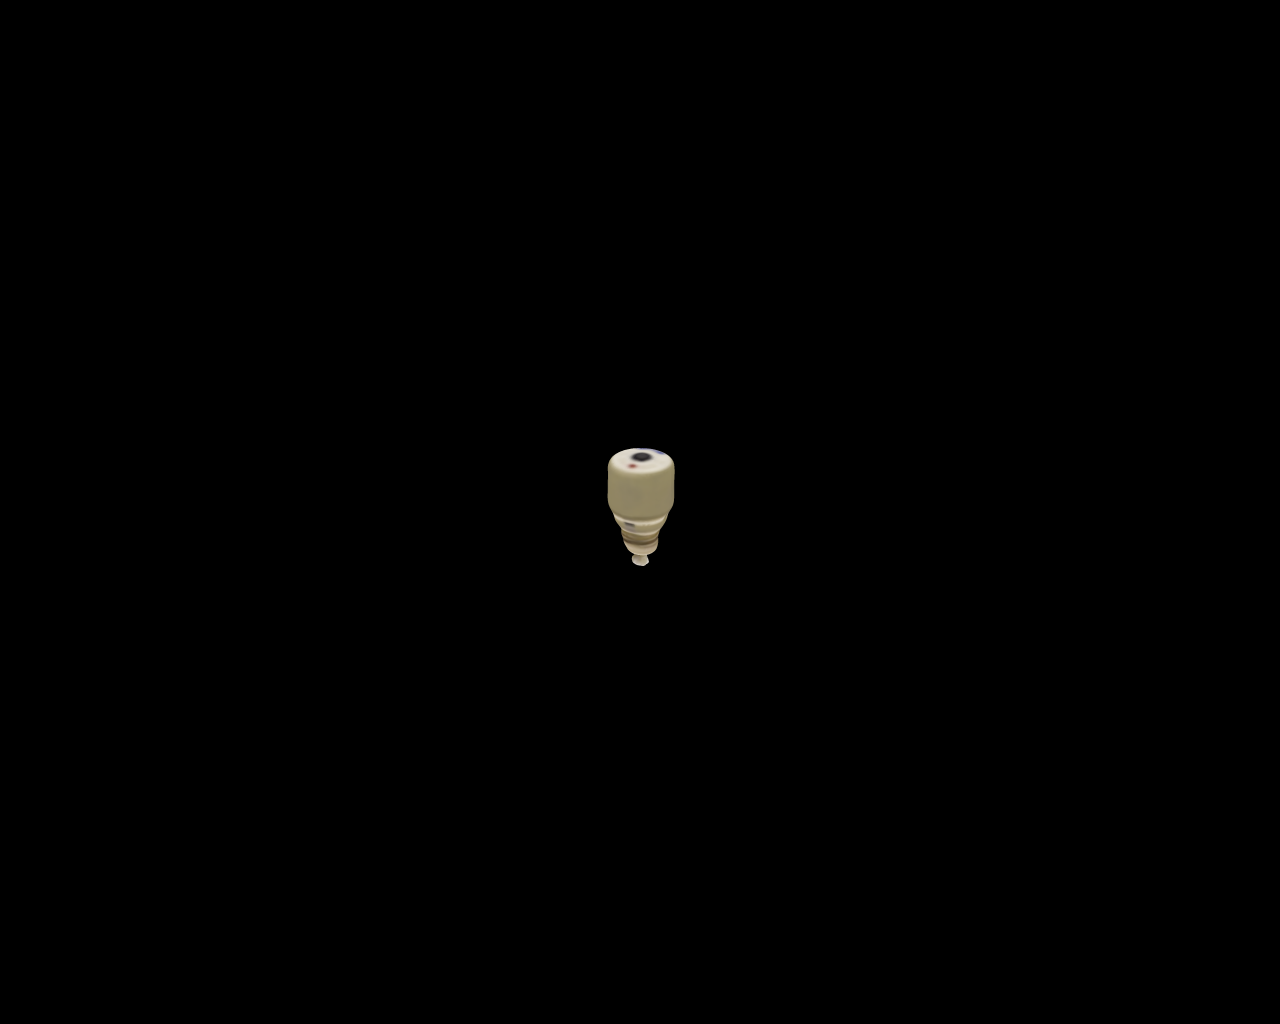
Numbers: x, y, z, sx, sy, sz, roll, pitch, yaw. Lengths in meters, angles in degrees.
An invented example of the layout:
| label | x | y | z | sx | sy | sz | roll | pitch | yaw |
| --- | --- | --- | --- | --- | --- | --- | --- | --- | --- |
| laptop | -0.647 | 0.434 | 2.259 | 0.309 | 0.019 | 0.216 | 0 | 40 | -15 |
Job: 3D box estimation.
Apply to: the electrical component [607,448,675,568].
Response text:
| label | x | y | z | sx | sy | sz | roll | pitch | yaw |
| --- | --- | --- | --- | --- | --- | --- | --- | --- | --- |
| electrical component | 0.001 | -0.003 | 0.650 | 0.040 | 0.078 | 0.040 | 0 | 28 | 0 |
